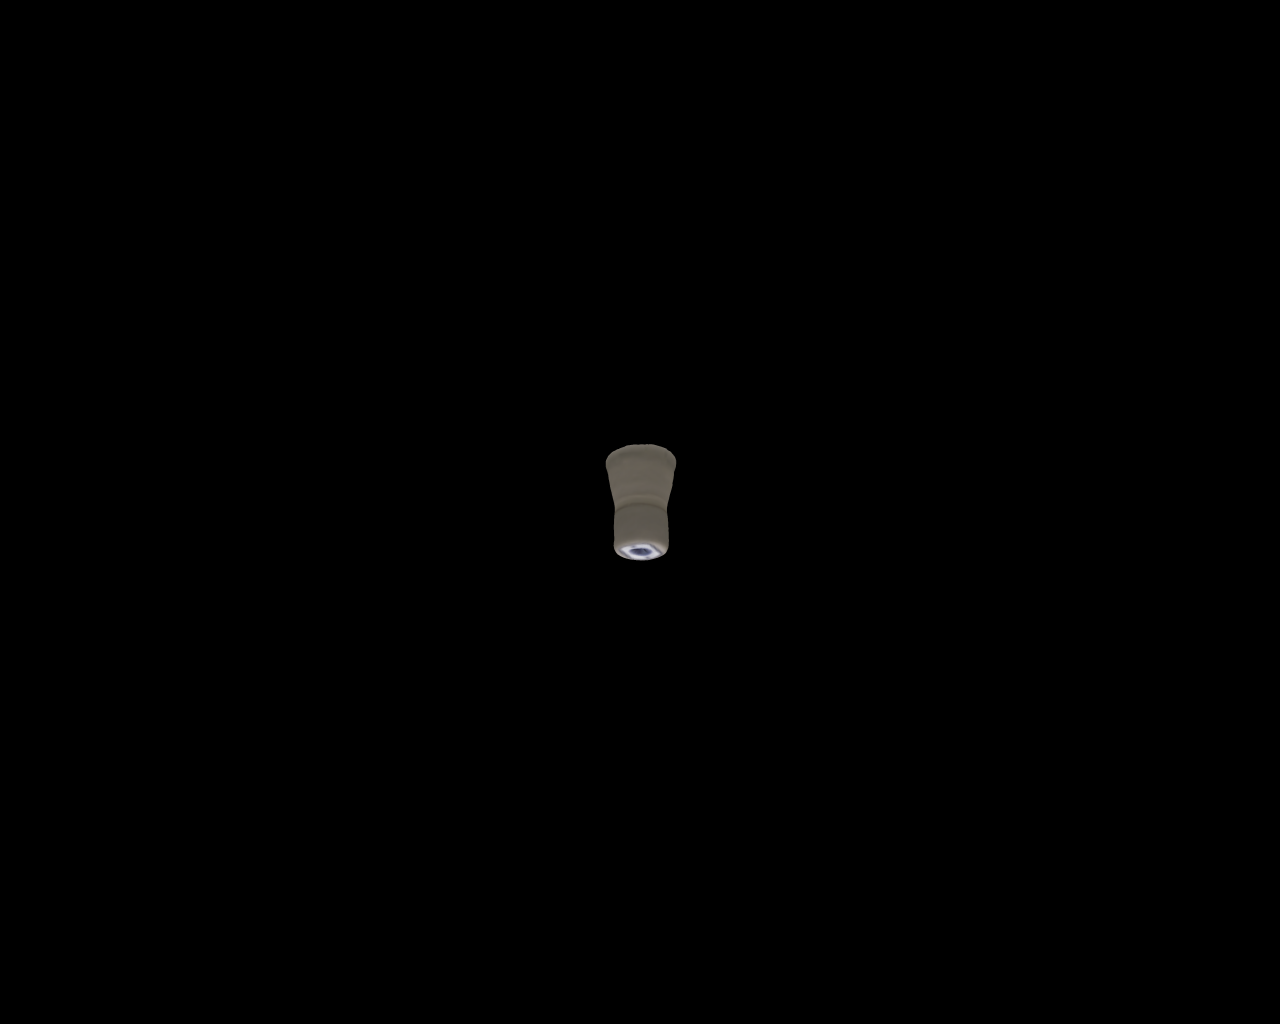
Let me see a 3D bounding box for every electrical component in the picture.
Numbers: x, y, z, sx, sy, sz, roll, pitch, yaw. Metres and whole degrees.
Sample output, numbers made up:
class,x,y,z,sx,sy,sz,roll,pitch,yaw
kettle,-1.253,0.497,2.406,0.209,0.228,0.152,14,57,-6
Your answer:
class,x,y,z,sx,sy,sz,roll,pitch,yaw
electrical component,0.001,-0.003,0.650,0.044,0.065,0.044,0,-25,0
